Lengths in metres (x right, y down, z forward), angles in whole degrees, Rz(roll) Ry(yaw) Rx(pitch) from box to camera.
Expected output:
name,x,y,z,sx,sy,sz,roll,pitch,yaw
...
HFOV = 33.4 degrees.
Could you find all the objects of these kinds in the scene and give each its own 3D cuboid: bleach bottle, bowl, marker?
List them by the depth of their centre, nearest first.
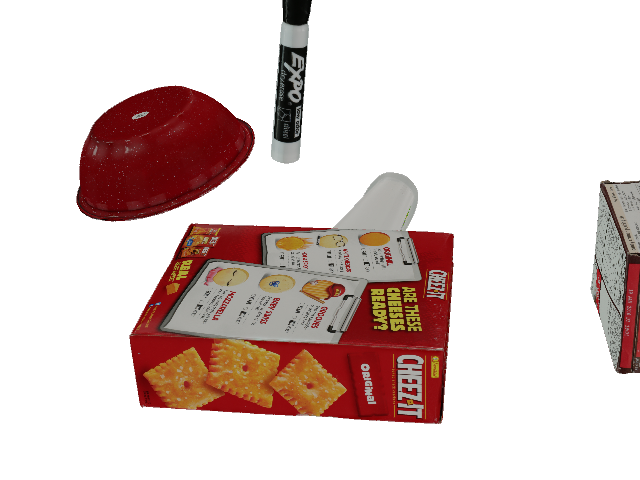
name,x,y,z,sx,sy,sz,roll,pitch,yaw
marker,-0.018,-0.105,0.660,0.020,0.121,0.020,4,32,-3
bowl,-0.139,-0.083,0.892,0.162,0.055,0.162,-15,32,9
bleach bottle,0.046,0.000,1.037,0.068,0.103,0.250,28,26,5

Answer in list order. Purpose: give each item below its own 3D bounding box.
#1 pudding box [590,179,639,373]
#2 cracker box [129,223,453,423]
name,x,y,z,sx,sy,sz,roll,pitch,yaw
pudding box,0.208,0.022,0.709,0.039,0.090,0.113,-1,28,4
cracker box,-0.012,0.057,0.785,0.214,0.072,0.164,2,29,9
